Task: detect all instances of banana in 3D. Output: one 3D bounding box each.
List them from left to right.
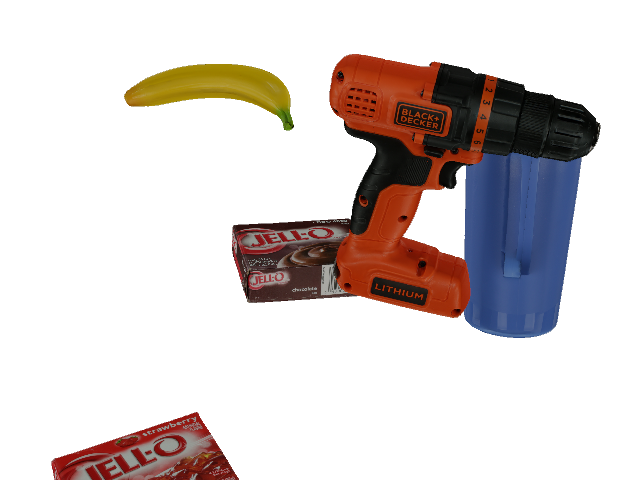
[{"bbox_3d":[-0.113,-0.162,1.148,0.198,0.037,0.069,9,46,18],"label":"banana"}]

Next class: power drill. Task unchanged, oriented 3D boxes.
[{"bbox_3d":[0.089,-0.036,0.766,0.184,0.188,0.057,14,35,8],"label":"power drill"}]

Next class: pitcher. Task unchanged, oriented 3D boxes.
[{"bbox_3d":[0.223,-0.015,1.209,0.149,0.243,0.145,-8,17,-33],"label":"pitcher"}]

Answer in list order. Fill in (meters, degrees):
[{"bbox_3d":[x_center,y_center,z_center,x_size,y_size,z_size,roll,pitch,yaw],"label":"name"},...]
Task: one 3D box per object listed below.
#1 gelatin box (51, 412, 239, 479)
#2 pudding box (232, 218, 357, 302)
[{"bbox_3d":[-0.095,0.135,0.585,0.089,0.030,0.073,-15,28,-20],"label":"gelatin box"},{"bbox_3d":[-0.018,0.016,0.946,0.113,0.039,0.090,-2,27,-13],"label":"pudding box"}]
